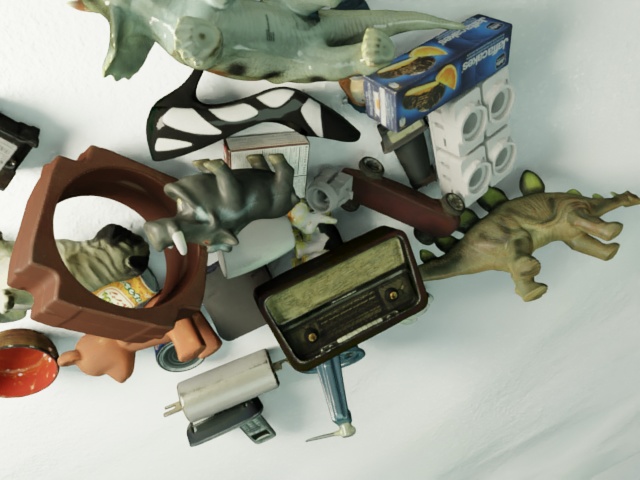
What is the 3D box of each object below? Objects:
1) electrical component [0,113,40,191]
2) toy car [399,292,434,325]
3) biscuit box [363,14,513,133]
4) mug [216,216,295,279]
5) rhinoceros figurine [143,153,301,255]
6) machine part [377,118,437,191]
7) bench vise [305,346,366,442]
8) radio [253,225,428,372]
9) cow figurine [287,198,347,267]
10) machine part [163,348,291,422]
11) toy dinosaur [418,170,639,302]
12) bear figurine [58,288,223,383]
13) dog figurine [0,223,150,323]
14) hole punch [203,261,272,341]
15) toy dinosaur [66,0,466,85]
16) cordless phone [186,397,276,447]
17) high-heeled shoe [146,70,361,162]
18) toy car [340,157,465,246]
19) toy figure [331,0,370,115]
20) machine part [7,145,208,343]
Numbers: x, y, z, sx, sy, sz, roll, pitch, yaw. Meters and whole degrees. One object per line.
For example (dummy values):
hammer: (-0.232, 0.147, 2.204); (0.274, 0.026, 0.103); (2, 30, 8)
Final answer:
electrical component: (-0.374, -0.092, 0.590); (0.119, 0.048, 0.074); (-42, 132, 11)
toy car: (0.125, 0.110, 0.978); (0.201, 0.056, 0.073); (16, 120, -33)
biscuit box: (0.150, -0.213, 0.674); (0.203, 0.059, 0.062); (-34, 140, -18)
mug: (-0.095, -0.009, 0.758); (0.107, 0.109, 0.081); (-13, 169, -17)
rhinoceros figurine: (-0.114, -0.043, 0.631); (0.190, 0.073, 0.112); (-21, 110, -32)
machine part: (0.134, -0.133, 0.790); (0.084, 0.039, 0.138); (-38, 132, -2)
bench vise: (0.013, 0.199, 0.888); (0.129, 0.241, 0.223); (-14, 154, 0)
radio: (0.032, 0.083, 0.774); (0.230, 0.073, 0.131); (-25, 103, -8)
cow figurine: (-0.001, -0.002, 0.817); (0.098, 0.068, 0.167); (-16, 133, -10)
machine part: (-0.163, 0.258, 0.961); (0.243, 0.079, 0.079); (-22, 133, -7)
toy dinosaur: (0.297, -0.001, 0.861); (0.472, 0.199, 0.104); (-20, 134, -7)
bear figurine: (-0.267, 0.160, 0.796); (0.196, 0.132, 0.120); (-35, 168, -3)
dog figurine: (-0.338, 0.045, 0.701); (0.172, 0.121, 0.190); (-9, 177, 41)
hole punch: (-0.124, 0.076, 0.830); (0.142, 0.092, 0.115); (-23, 101, -2)
toy dinosaur: (-0.062, -0.214, 0.551); (0.405, 0.192, 0.131); (1, 99, -31)
cordless phone: (-0.168, 0.367, 1.049); (0.147, 0.089, 0.184); (-24, 138, -4)
high-heeled shoe: (-0.079, -0.124, 0.656); (0.249, 0.086, 0.145); (21, 100, -18)
toy car: (0.118, -0.060, 0.801); (0.202, 0.053, 0.089); (23, 138, -11)
toy figure: (0.047, -0.217, 0.668); (0.064, 0.058, 0.154); (5, 139, 22)
machine part: (-0.237, 0.009, 0.627); (0.201, 0.201, 0.087); (23, 142, -37)
